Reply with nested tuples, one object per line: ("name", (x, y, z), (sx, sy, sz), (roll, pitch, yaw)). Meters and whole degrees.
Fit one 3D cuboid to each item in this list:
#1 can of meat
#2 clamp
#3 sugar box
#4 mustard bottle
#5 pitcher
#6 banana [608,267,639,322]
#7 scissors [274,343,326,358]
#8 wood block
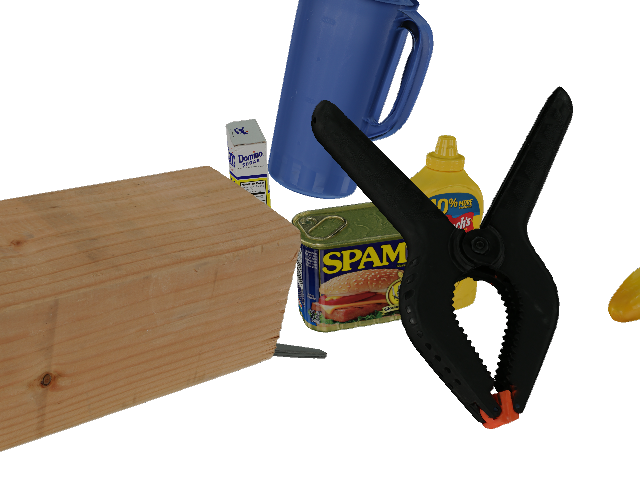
("can of meat", (0.030, 0.021, 0.854), (0.102, 0.084, 0.057), (-8, 30, -11))
("clamp", (0.077, 0.003, 0.625), (0.164, 0.210, 0.036), (1, -17, -9))
("sugar box", (-0.087, -0.052, 1.317), (0.048, 0.176, 0.093), (-9, 24, -8))
("mustard bottle", (0.129, -0.019, 1.160), (0.096, 0.192, 0.058), (-3, 19, -19))
("pitcher", (0.025, -0.171, 1.205), (0.145, 0.243, 0.149), (10, 22, -11))
("banana", (0.292, 0.023, 0.739), (0.198, 0.037, 0.069), (-3, 34, 1))
("scissors", (-0.101, 0.085, 0.999), (0.201, 0.016, 0.096), (-2, 32, -10))
("wood block", (-0.120, 0.031, 0.560), (0.205, 0.091, 0.090), (-14, 38, -43))
